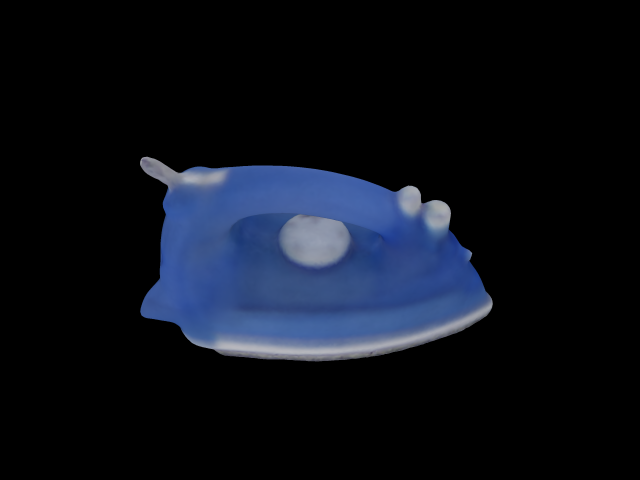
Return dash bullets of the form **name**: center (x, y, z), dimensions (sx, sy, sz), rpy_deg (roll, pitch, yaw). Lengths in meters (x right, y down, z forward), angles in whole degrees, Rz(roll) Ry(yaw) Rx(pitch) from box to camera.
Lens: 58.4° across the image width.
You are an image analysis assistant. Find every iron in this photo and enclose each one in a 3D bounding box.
- **iron**: center (0.004, 0.001, 0.400), dimensions (0.258, 0.141, 0.118), rpy_deg (2, 50, 2)
